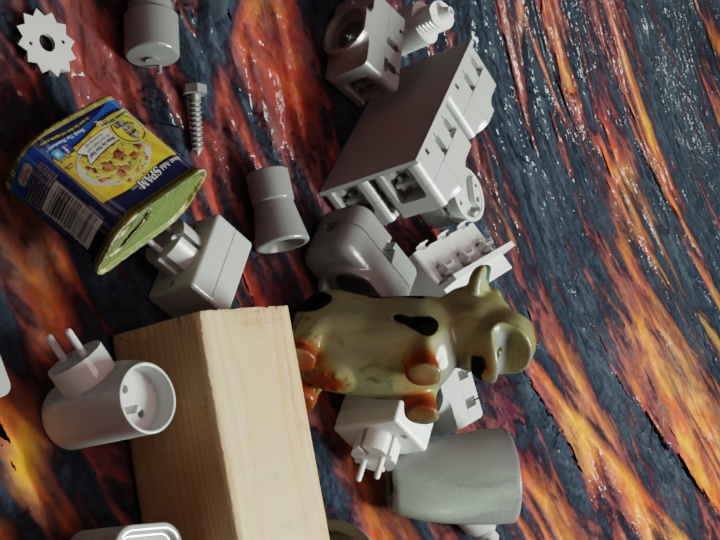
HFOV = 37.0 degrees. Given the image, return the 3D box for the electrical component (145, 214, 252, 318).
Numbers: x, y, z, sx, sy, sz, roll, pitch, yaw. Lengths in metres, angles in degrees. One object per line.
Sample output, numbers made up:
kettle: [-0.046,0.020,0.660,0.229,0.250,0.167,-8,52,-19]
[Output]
electrical component: [-0.126,-0.010,0.765,0.077,0.047,0.065,44,46,-35]

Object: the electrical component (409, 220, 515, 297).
electrical component: [0.084,0.001,1.017,0.063,0.079,0.121,54,36,7]

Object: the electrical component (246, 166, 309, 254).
electrical component: [-0.069,-0.050,0.861,0.044,0.044,0.065,2,71,-53]

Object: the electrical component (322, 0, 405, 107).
electrical component: [0.003,-0.209,1.004,0.056,0.050,0.089,34,52,-42]

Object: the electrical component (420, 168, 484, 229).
electrical component: [0.089,-0.070,1.069,0.055,0.047,0.055,23,60,-47]

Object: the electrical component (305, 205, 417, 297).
electrical component: [0.000,0.000,0.921,0.095,0.054,0.059,50,42,-29]

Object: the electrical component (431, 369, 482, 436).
electrical component: [0.066,0.102,0.974,0.056,0.050,0.089,-17,91,-54]

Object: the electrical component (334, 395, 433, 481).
electrical component: [0.016,0.139,0.881,0.047,0.066,0.076,48,44,-31]

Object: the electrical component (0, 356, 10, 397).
electrical component: [-0.241,0.037,0.589,0.050,0.056,0.089,-24,97,-53]

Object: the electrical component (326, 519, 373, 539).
electrical component: [-0.015,0.241,0.773,0.060,0.108,0.108,41,47,-44]

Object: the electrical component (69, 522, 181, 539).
electrical component: [-0.145,0.204,0.651,0.054,0.059,0.095,11,69,-51]

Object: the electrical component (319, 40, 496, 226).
electrical component: [0.050,-0.120,0.988,0.060,0.105,0.186,52,42,-27]

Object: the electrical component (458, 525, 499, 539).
electrical component: [0.110,0.233,0.998,0.061,0.035,0.035,51,42,-32]

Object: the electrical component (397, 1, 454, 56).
electrical component: [0.057,-0.241,1.061,0.043,0.081,0.043,23,60,-47]

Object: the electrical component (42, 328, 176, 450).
electrical component: [-0.164,0.070,0.660,0.079,0.077,0.043,61,38,-17]

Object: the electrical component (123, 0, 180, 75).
electrical component: [-0.155,-0.187,0.797,0.040,0.040,0.078,13,67,-50]
